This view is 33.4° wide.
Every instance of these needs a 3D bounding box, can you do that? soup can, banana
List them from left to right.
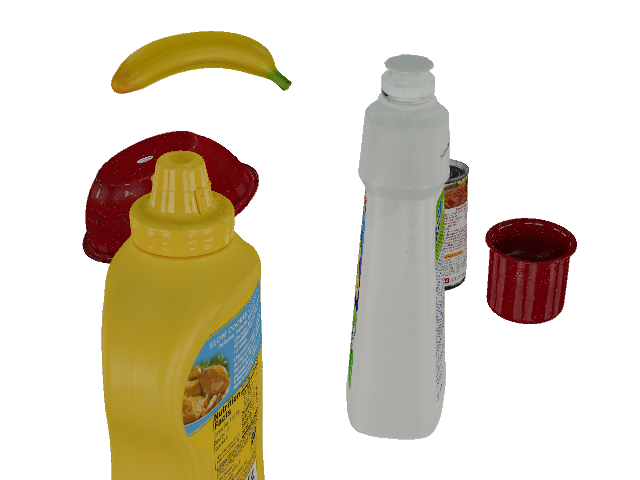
[{"bbox_3d":[-0.124,-0.182,1.082,0.197,0.070,0.037,-7,-39,-30],"label":"banana"},{"bbox_3d":[0.094,-0.015,0.927,0.068,0.102,0.068,-2,22,1],"label":"soup can"}]

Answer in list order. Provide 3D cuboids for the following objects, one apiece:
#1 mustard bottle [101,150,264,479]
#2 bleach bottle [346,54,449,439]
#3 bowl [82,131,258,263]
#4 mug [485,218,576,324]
[{"bbox_3d":[-0.056,0.054,0.450,0.058,0.192,0.096,11,28,18],"label":"mustard bottle"},{"bbox_3d":[0.052,0.002,0.680,0.068,0.251,0.102,3,31,6],"label":"bleach bottle"},{"bbox_3d":[-0.136,-0.047,0.900,0.162,0.055,0.162,-17,27,9],"label":"bowl"},{"bbox_3d":[0.215,0.028,1.128,0.093,0.081,0.117,-5,31,-7],"label":"mug"}]
